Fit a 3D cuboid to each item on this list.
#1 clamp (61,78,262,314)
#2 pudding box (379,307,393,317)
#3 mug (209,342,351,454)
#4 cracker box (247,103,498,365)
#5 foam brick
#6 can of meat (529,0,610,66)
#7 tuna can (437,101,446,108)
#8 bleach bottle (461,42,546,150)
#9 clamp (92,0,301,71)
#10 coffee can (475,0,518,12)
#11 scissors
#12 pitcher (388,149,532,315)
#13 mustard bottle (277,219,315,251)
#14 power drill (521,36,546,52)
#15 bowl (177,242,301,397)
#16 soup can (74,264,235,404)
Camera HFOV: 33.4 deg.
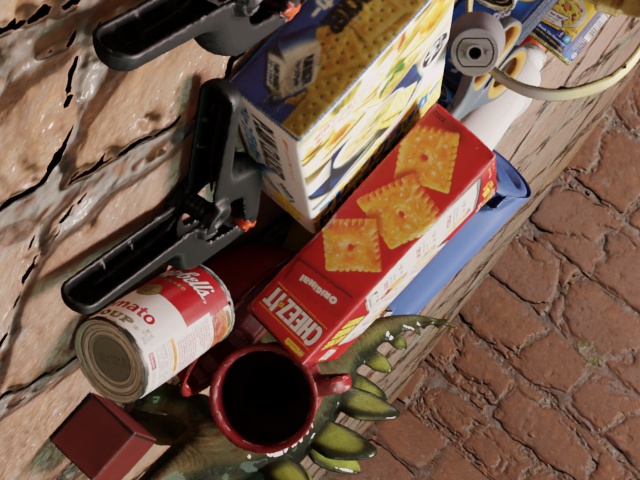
[{"bbox_3d":[-0.077,-0.030,0.710,0.165,0.036,0.209,-54,169,12],"label":"clamp"},{"bbox_3d":[0.035,0.071,1.277,0.039,0.090,0.113,-50,168,4],"label":"pudding box"},{"bbox_3d":[-0.030,0.130,0.926,0.117,0.093,0.081,-12,178,9],"label":"mug"},{"bbox_3d":[0.049,0.001,0.871,0.214,0.072,0.164,-46,169,3],"label":"cracker box"},{"bbox_3d":[-0.179,0.166,0.887,0.051,0.053,0.078,-49,166,-8],"label":"foam brick"},{"bbox_3d":[0.240,-0.239,1.079,0.084,0.102,0.057,-52,167,15],"label":"can of meat"},{"bbox_3d":[0.135,-0.170,1.062,0.086,0.034,0.086,-47,167,-14],"label":"tuna can"},{"bbox_3d":[0.139,-0.097,1.056,0.250,0.068,0.103,-51,-173,-16],"label":"bleach bottle"},{"bbox_3d":[-0.051,-0.123,0.527,0.120,0.039,0.171,-49,168,4],"label":"clamp"},{"bbox_3d":[0.130,-0.235,0.689,0.140,0.103,0.102,-50,168,0],"label":"coffee can"},{"bbox_3d":[0.125,-0.108,0.959,0.096,0.016,0.202,0,126,-57],"label":"scissors"},{"bbox_3d":[0.141,-0.018,1.348,0.149,0.145,0.243,-6,139,-56],"label":"pitcher"},{"bbox_3d":[-0.007,0.001,0.996,0.192,0.058,0.096,-56,178,25],"label":"mustard bottle"},{"bbox_3d":[0.212,-0.182,1.187,0.188,0.057,0.184,-51,-177,12],"label":"power drill"},{"bbox_3d":[-0.080,0.055,0.905,0.162,0.055,0.162,-47,168,-14],"label":"bowl"},{"bbox_3d":[-0.119,0.066,0.771,0.102,0.068,0.069,-34,160,-50],"label":"soup can"}]
